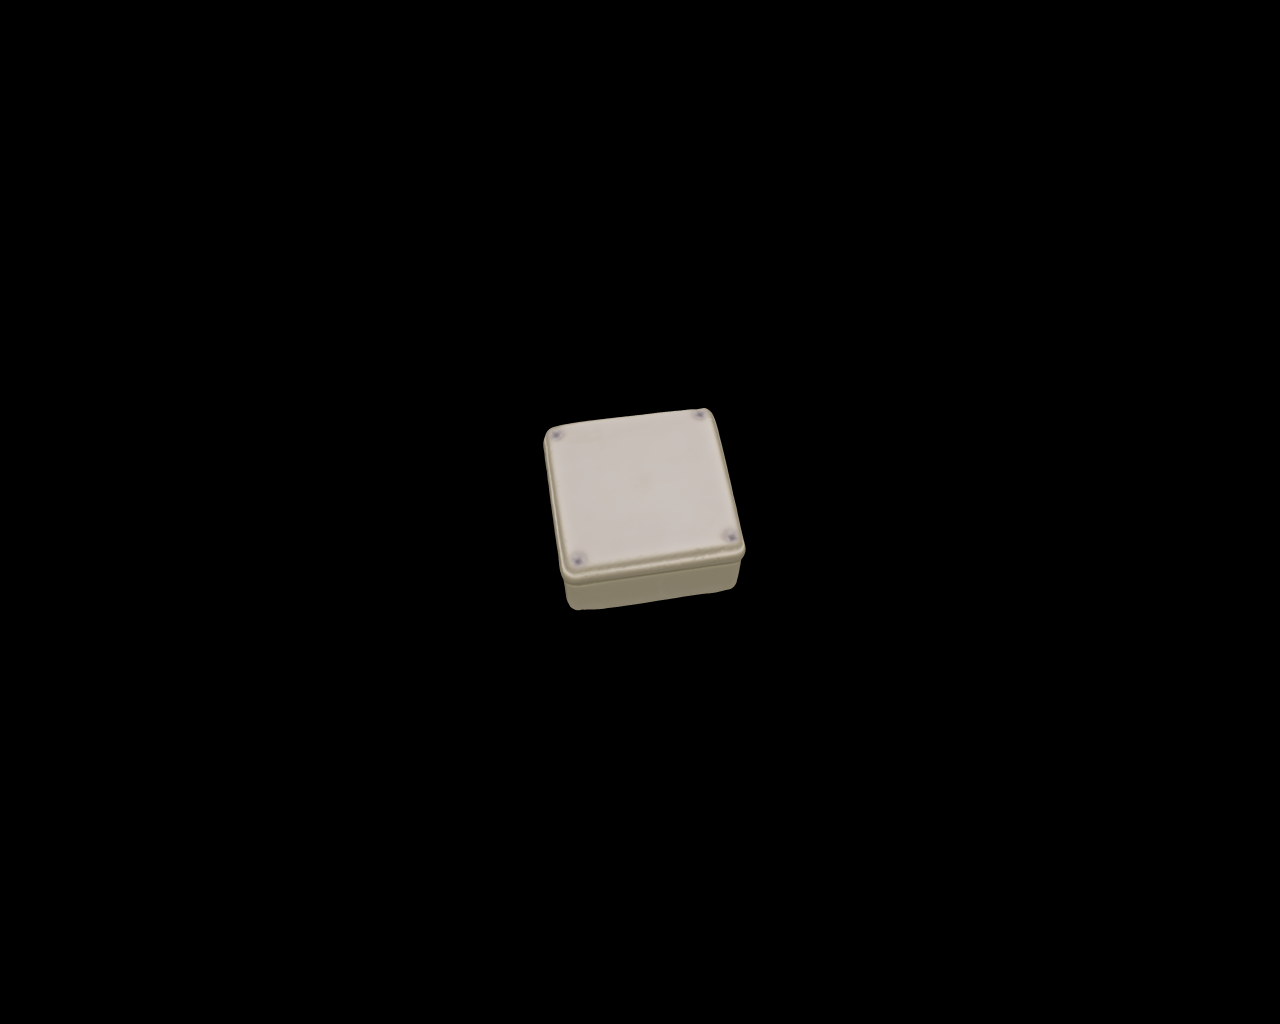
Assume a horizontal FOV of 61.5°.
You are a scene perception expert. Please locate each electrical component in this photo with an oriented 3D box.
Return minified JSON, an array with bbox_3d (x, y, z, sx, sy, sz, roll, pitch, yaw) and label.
[{"bbox_3d":[0.001,-0.003,0.650,0.109,0.109,0.056,-7,-32,-5],"label":"electrical component"}]
